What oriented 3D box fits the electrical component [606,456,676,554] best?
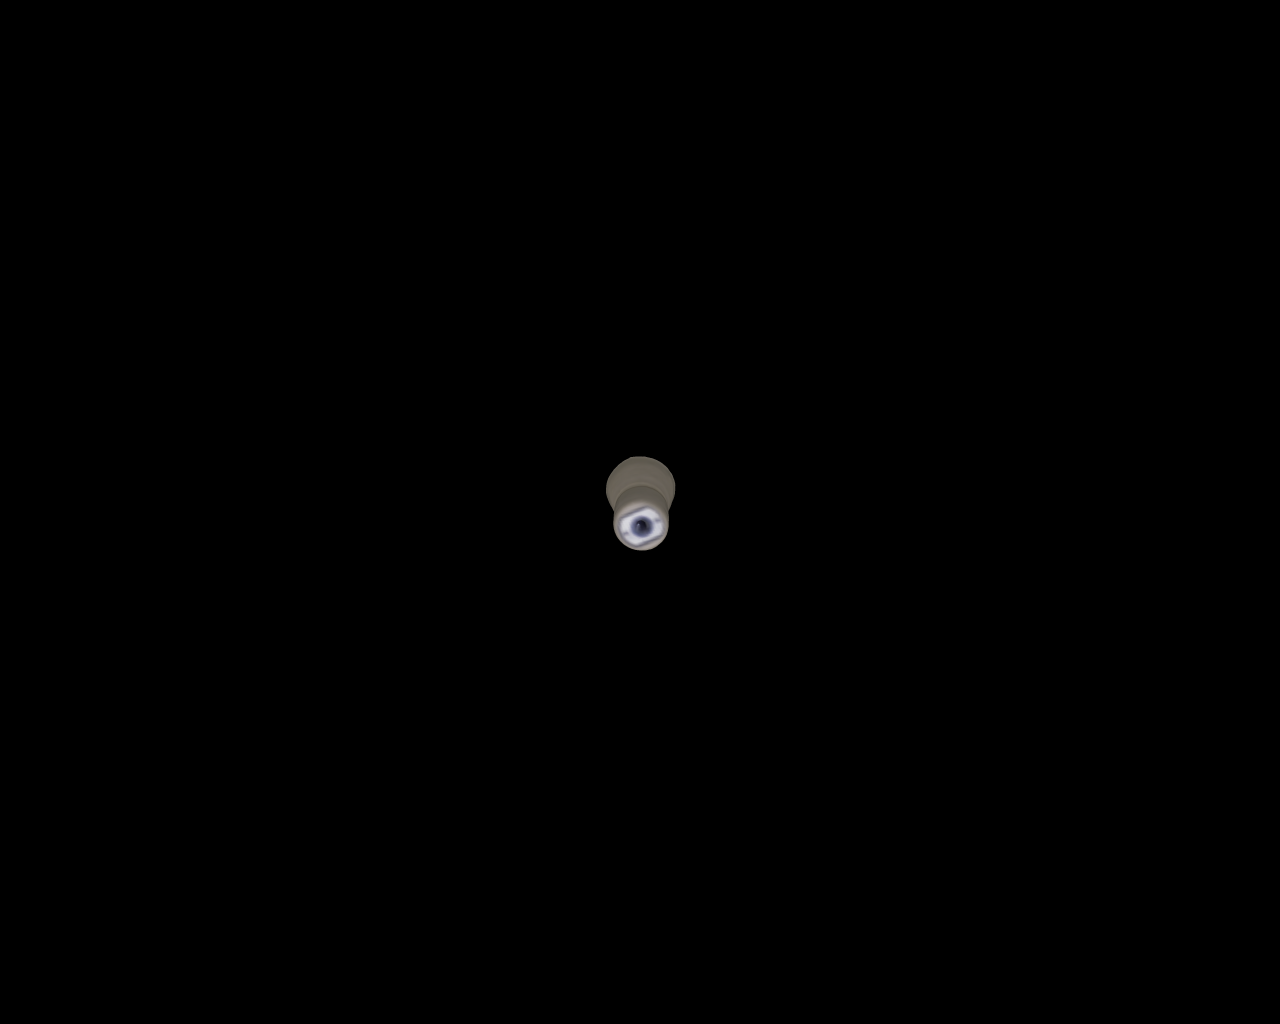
[{"bbox_3d":[0.001,-0.003,0.650,0.044,0.044,0.065,0,23,0],"label":"electrical component"}]
